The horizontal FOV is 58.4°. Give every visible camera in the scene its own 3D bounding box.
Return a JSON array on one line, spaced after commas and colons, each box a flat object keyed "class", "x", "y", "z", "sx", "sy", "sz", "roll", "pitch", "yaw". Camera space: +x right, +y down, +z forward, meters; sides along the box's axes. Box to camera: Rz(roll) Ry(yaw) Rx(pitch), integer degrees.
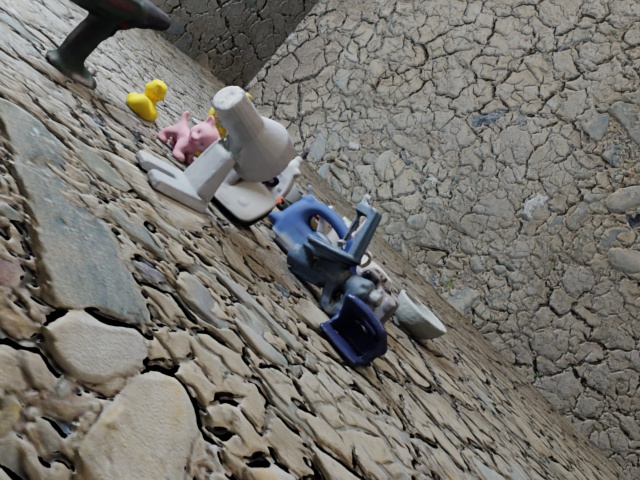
[{"class": "camera", "x": 0.127, "y": 0.124, "z": 1.345, "sx": 0.143, "sy": 0.100, "sz": 0.137, "roll": 45, "pitch": 9, "yaw": 17}]

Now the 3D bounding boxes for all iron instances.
[{"class": "iron", "x": 0.012, "y": 0.005, "z": 1.276, "sx": 0.258, "sy": 0.141, "sz": 0.119, "roll": 44, "pitch": 9, "yaw": 9}]

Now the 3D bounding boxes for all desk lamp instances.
[{"class": "desk lamp", "x": -0.170, "y": -0.155, "z": 1.008, "sx": 0.117, "sy": 0.213, "sz": 0.204, "roll": 48, "pitch": 11, "yaw": 34}]

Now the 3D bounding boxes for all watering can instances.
[{"class": "watering can", "x": 0.062, "y": -0.009, "z": 1.384, "sx": 0.173, "sy": 0.194, "sz": 0.100, "roll": 37, "pitch": 10, "yaw": -31}]

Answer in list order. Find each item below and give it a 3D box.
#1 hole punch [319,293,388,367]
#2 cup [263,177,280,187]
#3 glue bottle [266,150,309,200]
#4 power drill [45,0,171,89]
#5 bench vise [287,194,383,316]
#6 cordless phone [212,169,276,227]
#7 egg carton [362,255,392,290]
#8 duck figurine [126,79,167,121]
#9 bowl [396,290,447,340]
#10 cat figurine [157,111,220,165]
[{"class": "hole punch", "x": 0.069, "y": 0.154, "z": 0.988, "sx": 0.108, "sy": 0.091, "sz": 0.101, "roll": 47, "pitch": 10, "yaw": 26}, {"class": "cup", "x": -0.163, "y": -0.145, "z": 1.369, "sx": 0.118, "sy": 0.095, "sz": 0.091, "roll": 37, "pitch": 11, "yaw": -33}, {"class": "glue bottle", "x": -0.091, "y": -0.188, "z": 1.631, "sx": 0.078, "sy": 0.173, "sz": 0.037, "roll": 45, "pitch": 9, "yaw": 15}, {"class": "power drill", "x": -0.420, "y": -0.405, "z": 1.116, "sx": 0.075, "sy": 0.208, "sz": 0.230, "roll": 45, "pitch": 9, "yaw": 18}, {"class": "bench vise", "x": 0.066, "y": 0.032, "z": 1.128, "sx": 0.207, "sy": 0.219, "sz": 0.122, "roll": 44, "pitch": 9, "yaw": 7}, {"class": "cordless phone", "x": -0.132, "y": -0.131, "z": 1.151, "sx": 0.147, "sy": 0.185, "sz": 0.094, "roll": 44, "pitch": 9, "yaw": 9}, {"class": "egg carton", "x": 0.133, "y": 0.098, "z": 1.588, "sx": 0.151, "sy": 0.069, "sz": 0.107, "roll": 35, "pitch": 12, "yaw": -40}, {"class": "duck figurine", "x": -0.381, "y": -0.322, "z": 1.288, "sx": 0.078, "sy": 0.086, "sz": 0.104, "roll": 40, "pitch": 9, "yaw": -17}, {"class": "bowl", "x": 0.262, "y": 0.218, "z": 1.567, "sx": 0.168, "sy": 0.074, "sz": 0.167, "roll": 41, "pitch": 9, "yaw": -8}, {"class": "cat figurine", "x": -0.266, "y": -0.223, "z": 1.221, "sx": 0.127, "sy": 0.117, "sz": 0.067, "roll": 46, "pitch": 10, "yaw": 23}]
